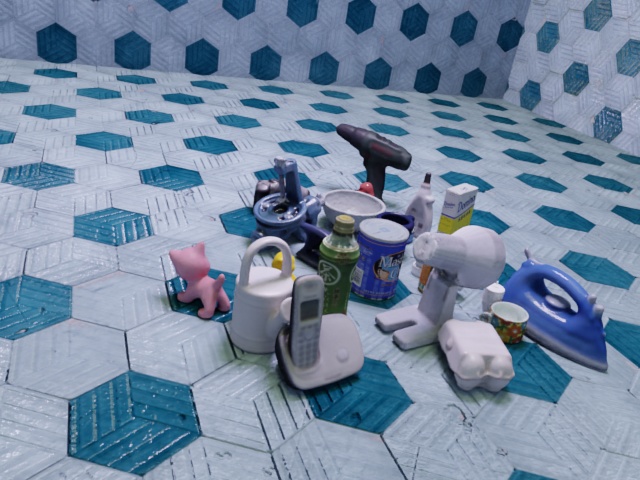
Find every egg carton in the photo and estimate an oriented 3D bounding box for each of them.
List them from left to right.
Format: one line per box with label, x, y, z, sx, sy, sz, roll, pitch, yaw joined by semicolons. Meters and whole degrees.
egg carton;0.266;0.197;0.998;0.107;0.069;0.150;5;26;-10

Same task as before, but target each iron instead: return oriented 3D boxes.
iron;0.475;0.128;1.130;0.119;0.141;0.257;-9;31;-33

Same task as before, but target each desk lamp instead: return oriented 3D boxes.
desk lamp;0.228;0.077;1.065;0.204;0.213;0.117;-8;31;-32

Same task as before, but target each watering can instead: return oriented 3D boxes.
watering can;-0.088;0.087;0.957;0.172;0.194;0.101;25;29;29

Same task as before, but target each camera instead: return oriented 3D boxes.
camera;-0.100;-0.100;1.448;0.143;0.101;0.137;9;26;-2

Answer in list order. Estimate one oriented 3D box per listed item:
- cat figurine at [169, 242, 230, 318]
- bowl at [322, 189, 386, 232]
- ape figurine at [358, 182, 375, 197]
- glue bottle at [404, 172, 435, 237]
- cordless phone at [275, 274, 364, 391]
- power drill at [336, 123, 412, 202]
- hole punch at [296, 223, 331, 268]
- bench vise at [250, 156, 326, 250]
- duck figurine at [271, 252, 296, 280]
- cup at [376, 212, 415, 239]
cat figurine;-0.219;0.063;1.049;0.127;0.118;0.067;26;30;31
bowl;0.081;-0.067;1.473;0.167;0.075;0.167;8;26;-4
ape figurine;0.121;-0.115;1.566;0.076;0.092;0.078;11;26;3
glue bottle;0.262;-0.092;1.473;0.077;0.173;0.037;29;32;35
cordless phone;0.006;0.135;0.902;0.148;0.185;0.093;-10;32;-35
power drill;0.139;-0.209;1.631;0.229;0.208;0.076;16;26;13
hole punch;0.012;0.005;1.282;0.108;0.091;0.101;28;31;34
bench vise;-0.072;-0.098;1.316;0.121;0.220;0.208;19;27;19
duck figurine;-0.077;0.067;1.129;0.077;0.086;0.105;16;26;13
cup;0.180;-0.012;1.370;0.118;0.095;0.091;-17;36;-43
